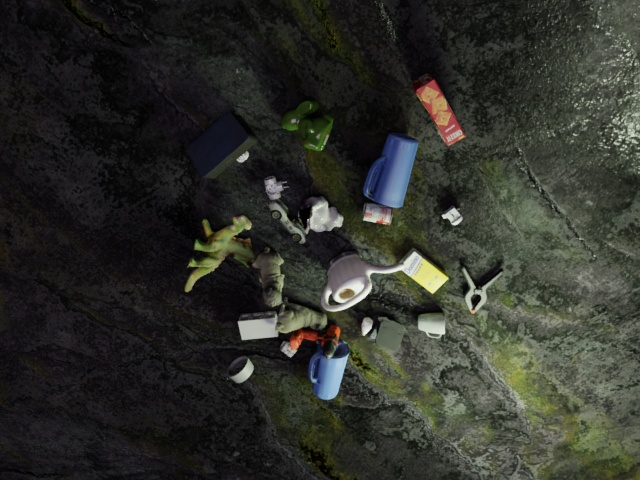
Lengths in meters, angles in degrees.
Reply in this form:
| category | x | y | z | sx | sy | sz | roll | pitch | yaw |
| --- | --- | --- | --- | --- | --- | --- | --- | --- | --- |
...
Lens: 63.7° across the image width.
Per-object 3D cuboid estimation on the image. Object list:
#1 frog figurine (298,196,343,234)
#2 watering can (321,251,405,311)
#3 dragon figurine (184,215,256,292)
| category | x | y | z | sx | sy | sz | roll | pitch | yaw |
| --- | --- | --- | --- | --- | --- | --- | --- | --- | --- |
| frog figurine | 0.006 | -0.095 | 1.890 | 0.160 | 0.124 | 0.136 | -9 | 109 | -33 |
| watering can | 0.142 | 0.127 | 1.897 | 0.345 | 0.229 | 0.102 | -33 | 127 | 13 |
| dragon figurine | -0.366 | 0.059 | 1.961 | 0.242 | 0.125 | 0.402 | 14 | 122 | -12 |
